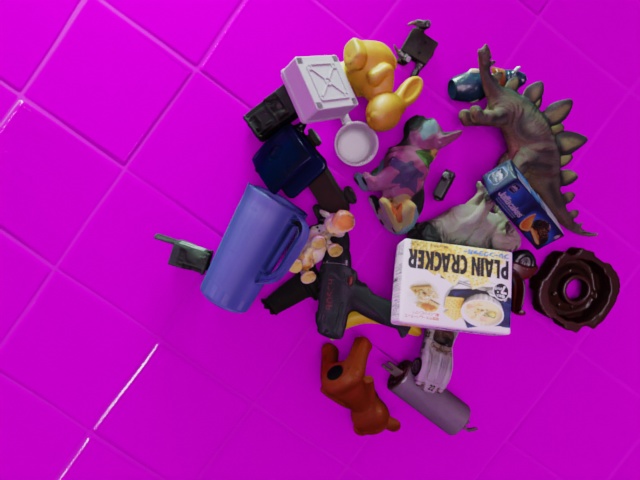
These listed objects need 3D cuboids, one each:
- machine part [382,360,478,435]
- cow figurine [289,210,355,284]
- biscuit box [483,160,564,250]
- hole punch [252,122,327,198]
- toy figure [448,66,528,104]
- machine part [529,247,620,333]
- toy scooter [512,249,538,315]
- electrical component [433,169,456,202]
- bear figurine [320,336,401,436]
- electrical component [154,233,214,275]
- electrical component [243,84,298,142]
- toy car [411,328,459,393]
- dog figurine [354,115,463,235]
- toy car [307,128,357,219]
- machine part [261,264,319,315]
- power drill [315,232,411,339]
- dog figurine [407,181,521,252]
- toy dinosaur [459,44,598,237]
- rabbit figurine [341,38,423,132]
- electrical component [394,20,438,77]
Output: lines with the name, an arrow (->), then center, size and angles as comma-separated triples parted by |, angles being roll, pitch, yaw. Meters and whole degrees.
machine part -> 0.229, 0.331, 1.130 | 0.243, 0.079, 0.079 | 38, 93, -7
cow figurine -> 0.000, -0.003, 1.064 | 0.068, 0.098, 0.167 | 37, 105, -29
biscuit box -> 0.388, -0.064, 1.024 | 0.063, 0.059, 0.202 | -33, 127, 28
hole punch -> -0.065, -0.152, 1.022 | 0.142, 0.092, 0.116 | -43, 79, 17
toy figure -> 0.337, -0.316, 1.081 | 0.154, 0.064, 0.058 | -11, 58, -6
machine part -> 0.534, 0.103, 1.132 | 0.179, 0.056, 0.179 | 0, 95, -4
toy scooter -> 0.370, 0.101, 1.116 | 0.184, 0.075, 0.135 | -12, 96, -6
electrical component -> 0.249, -0.108, 1.081 | 0.021, 0.094, 0.063 | 28, 93, 16
bear figurine -> 0.086, 0.311, 1.114 | 0.120, 0.132, 0.195 | -21, 125, 30
electrical component -> -0.278, 0.027, 1.079 | 0.119, 0.075, 0.047 | 17, 94, -8
electrical component -> -0.080, -0.250, 1.041 | 0.134, 0.115, 0.058 | -36, 98, 3
toy car -> 0.243, 0.212, 1.100 | 0.073, 0.056, 0.201 | 23, 70, -19
dog figurine -> 0.192, -0.137, 1.070 | 0.219, 0.108, 0.191 | -33, 95, -1
toy car -> -0.006, -0.132, 1.086 | 0.089, 0.053, 0.202 | -32, 92, 18
machine part -> -0.054, 0.109, 1.116 | 0.139, 0.039, 0.084 | -29, 101, -1
power drill -> 0.096, 0.097, 1.080 | 0.207, 0.086, 0.232 | 17, 76, -4
dog figurine -> 0.294, -0.002, 1.101 | 0.190, 0.121, 0.172 | -38, 94, 16
toy dinosaur -> 0.424, -0.174, 1.070 | 0.199, 0.105, 0.470 | -29, 110, 0
rabbit figurine -> 0.113, -0.283, 1.040 | 0.162, 0.122, 0.173 | -1, 65, -32
electrical component -> 0.192, -0.387, 1.074 | 0.078, 0.045, 0.102 | 36, 93, -4
